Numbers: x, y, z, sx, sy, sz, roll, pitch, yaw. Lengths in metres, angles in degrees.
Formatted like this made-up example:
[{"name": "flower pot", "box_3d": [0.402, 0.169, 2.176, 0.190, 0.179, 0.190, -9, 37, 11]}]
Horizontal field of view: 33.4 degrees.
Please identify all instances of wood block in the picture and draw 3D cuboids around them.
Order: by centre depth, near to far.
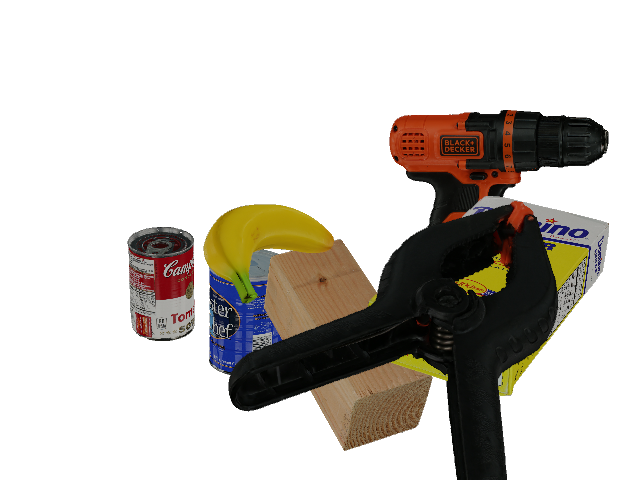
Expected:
[{"name": "wood block", "box_3d": [0.024, 0.106, 1.134, 0.090, 0.090, 0.206, -14, 48, -22]}]

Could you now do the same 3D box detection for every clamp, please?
[{"name": "clamp", "box_3d": [0.058, 0.045, 0.454, 0.120, 0.039, 0.171, 36, 54, 23]}]

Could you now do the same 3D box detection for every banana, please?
[{"name": "banana", "box_3d": [-0.046, 0.002, 0.850, 0.037, 0.069, 0.197, -35, -1, 24]}]

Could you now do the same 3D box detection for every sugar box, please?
[{"name": "sugar box", "box_3d": [0.111, 0.027, 0.678, 0.093, 0.048, 0.176, 15, 33, 26]}]

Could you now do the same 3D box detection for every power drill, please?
[{"name": "power drill", "box_3d": [0.152, -0.019, 0.923, 0.185, 0.188, 0.057, 3, 13, 22]}]

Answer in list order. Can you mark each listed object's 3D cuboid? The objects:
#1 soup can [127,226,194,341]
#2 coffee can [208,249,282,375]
[{"name": "soup can", "box_3d": [-0.166, 0.046, 1.117, 0.068, 0.102, 0.068, 2, 25, -1]}, {"name": "coffee can", "box_3d": [-0.095, 0.093, 1.398, 0.103, 0.140, 0.103, 2, 20, -1]}]
